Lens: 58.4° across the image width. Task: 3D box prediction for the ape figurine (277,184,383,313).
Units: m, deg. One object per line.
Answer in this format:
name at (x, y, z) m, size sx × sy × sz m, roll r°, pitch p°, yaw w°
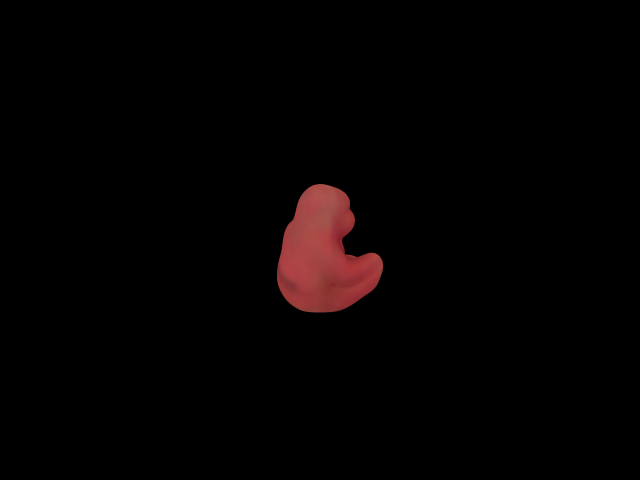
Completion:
ape figurine at (0.004, 0.001, 0.400) m, size 0.076 × 0.092 × 0.077 m, roll -22°, pitch 48°, yaw -20°
